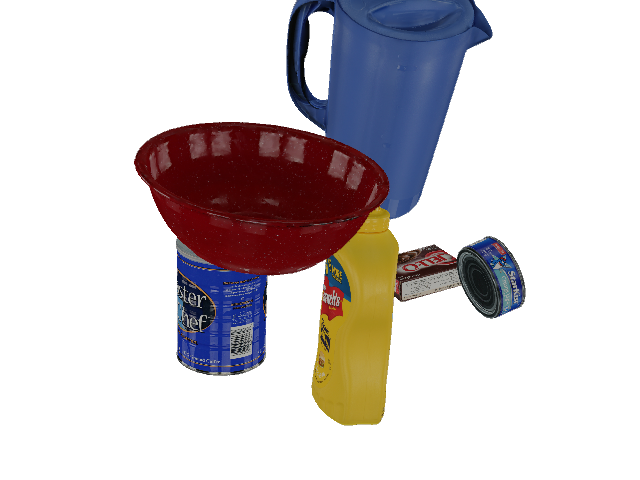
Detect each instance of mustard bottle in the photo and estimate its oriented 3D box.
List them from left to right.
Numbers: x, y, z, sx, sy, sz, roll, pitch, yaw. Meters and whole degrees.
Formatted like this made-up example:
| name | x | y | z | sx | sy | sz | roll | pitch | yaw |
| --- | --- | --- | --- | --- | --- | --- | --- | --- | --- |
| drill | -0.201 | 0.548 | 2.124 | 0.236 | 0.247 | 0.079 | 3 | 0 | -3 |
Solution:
| name | x | y | z | sx | sy | sz | roll | pitch | yaw |
| --- | --- | --- | --- | --- | --- | --- | --- | --- | --- |
| mustard bottle | 0.030 | 0.048 | 0.878 | 0.058 | 0.192 | 0.096 | 1 | 17 | -13 |

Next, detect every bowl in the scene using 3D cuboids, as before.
| name | x | y | z | sx | sy | sz | roll | pitch | yaw |
| --- | --- | --- | --- | --- | --- | --- | --- | --- | --- |
| bowl | -0.039 | -0.023 | 0.684 | 0.162 | 0.055 | 0.162 | 6 | 25 | -3 |

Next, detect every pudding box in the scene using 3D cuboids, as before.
| name | x | y | z | sx | sy | sz | roll | pitch | yaw |
| --- | --- | --- | --- | --- | --- | --- | --- | --- | --- |
| pudding box | 0.146 | 0.048 | 1.587 | 0.113 | 0.039 | 0.090 | -16 | 24 | -20 |

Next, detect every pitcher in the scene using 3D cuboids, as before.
| name | x | y | z | sx | sy | sz | roll | pitch | yaw |
| --- | --- | --- | --- | --- | --- | --- | --- | --- | --- |
| pitcher | 0.056 | -0.141 | 1.055 | 0.144 | 0.243 | 0.149 | -24 | 53 | -30 |

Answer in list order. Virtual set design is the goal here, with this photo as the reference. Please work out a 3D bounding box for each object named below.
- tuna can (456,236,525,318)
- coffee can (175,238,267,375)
| name | x | y | z | sx | sy | sz | roll | pitch | yaw |
| --- | --- | --- | --- | --- | --- | --- | --- | --- | --- |
| tuna can | 0.184 | 0.041 | 1.164 | 0.033 | 0.086 | 0.086 | -22 | 7 | -18 |
| coffee can | -0.110 | 0.065 | 1.191 | 0.103 | 0.140 | 0.103 | 2 | 22 | -1 |
